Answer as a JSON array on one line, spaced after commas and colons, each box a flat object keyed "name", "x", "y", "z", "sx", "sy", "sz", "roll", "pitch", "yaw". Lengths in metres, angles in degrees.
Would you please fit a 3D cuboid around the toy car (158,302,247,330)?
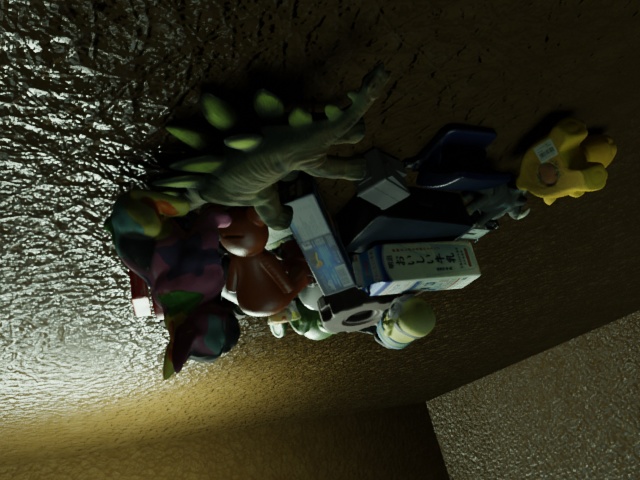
[{"name": "toy car", "x": -0.253, "y": 0.160, "z": 1.177, "sx": 0.202, "sy": 0.053, "sz": 0.089, "roll": 0, "pitch": 161, "yaw": -35}]

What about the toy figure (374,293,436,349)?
[{"name": "toy figure", "x": 0.162, "y": 0.161, "z": 1.035, "sx": 0.089, "sy": 0.082, "sz": 0.180, "roll": 18, "pitch": 150, "yaw": 2}]

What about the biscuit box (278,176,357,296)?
[{"name": "biscuit box", "x": -0.002, "y": -0.003, "z": 0.872, "sx": 0.059, "sy": 0.063, "sz": 0.202, "roll": -20, "pitch": 125, "yaw": 8}]

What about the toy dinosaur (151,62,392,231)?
[{"name": "toy dinosaur", "x": -0.104, "y": -0.095, "z": 0.697, "sx": 0.198, "sy": 0.105, "sz": 0.471, "roll": 21, "pitch": 143, "yaw": -39}]

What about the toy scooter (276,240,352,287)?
[{"name": "toy scooter", "x": -0.039, "y": 0.043, "z": 1.008, "sx": 0.135, "sy": 0.075, "sz": 0.184, "roll": 10, "pitch": 163, "yaw": -28}]

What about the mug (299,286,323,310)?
[{"name": "mug", "x": -0.003, "y": 0.084, "z": 1.142, "sx": 0.109, "sy": 0.081, "sz": 0.107, "roll": 28, "pitch": 138, "yaw": -3}]

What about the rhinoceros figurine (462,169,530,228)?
[{"name": "rhinoceros figurine", "x": 0.319, "y": -0.080, "z": 0.977, "sx": 0.112, "sy": 0.073, "sz": 0.190, "roll": -32, "pitch": 152, "yaw": 24}]

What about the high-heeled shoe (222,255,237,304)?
[{"name": "high-heeled shoe", "x": -0.190, "y": 0.093, "z": 1.054, "sx": 0.145, "sy": 0.086, "sz": 0.248, "roll": 0, "pitch": 151, "yaw": -11}]

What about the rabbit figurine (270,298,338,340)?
[{"name": "rabbit figurine", "x": -0.057, "y": 0.158, "z": 1.246, "sx": 0.170, "sy": 0.121, "sz": 0.159, "roll": 25, "pitch": 144, "yaw": -28}]

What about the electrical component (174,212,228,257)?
[{"name": "electrical component", "x": -0.234, "y": 0.007, "z": 0.876, "sx": 0.115, "sy": 0.058, "sz": 0.134, "roll": -27, "pitch": 152, "yaw": 20}]

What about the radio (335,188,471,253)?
[{"name": "radio", "x": 0.151, "y": -0.031, "z": 0.986, "sx": 0.229, "sy": 0.073, "sz": 0.131, "roll": 5, "pitch": 149, "yaw": -32}]

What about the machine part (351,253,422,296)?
[{"name": "machine part", "x": 0.159, "y": 0.071, "z": 1.176, "sx": 0.201, "sy": 0.087, "sz": 0.201, "roll": -25, "pitch": 151, "yaw": 21}]

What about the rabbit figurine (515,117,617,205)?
[{"name": "rabbit figurine", "x": 0.424, "y": -0.123, "z": 0.903, "sx": 0.173, "sy": 0.122, "sz": 0.162, "roll": -23, "pitch": 163, "yaw": -29}]

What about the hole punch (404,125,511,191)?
[{"name": "hole punch", "x": 0.221, "y": -0.110, "z": 0.848, "sx": 0.142, "sy": 0.092, "sz": 0.115, "roll": -4, "pitch": 156, "yaw": -28}]

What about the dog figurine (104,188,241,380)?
[{"name": "dog figurine", "x": -0.190, "y": 0.061, "z": 0.682, "sx": 0.191, "sy": 0.219, "sz": 0.108, "roll": 16, "pitch": 152, "yaw": -23}]

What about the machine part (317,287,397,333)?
[{"name": "machine part", "x": 0.081, "y": 0.140, "z": 1.114, "sx": 0.179, "sy": 0.056, "sz": 0.179, "roll": -11, "pitch": 153, "yaw": -6}]

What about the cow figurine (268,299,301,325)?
[{"name": "cow figurine", "x": -0.080, "y": 0.120, "z": 1.089, "sx": 0.068, "sy": 0.098, "sz": 0.167, "roll": -10, "pitch": 178, "yaw": -4}]

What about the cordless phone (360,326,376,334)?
[{"name": "cordless phone", "x": 0.127, "y": 0.185, "z": 1.362, "sx": 0.147, "sy": 0.088, "sz": 0.184, "roll": 7, "pitch": 175, "yaw": 28}]

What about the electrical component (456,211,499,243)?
[{"name": "electrical component", "x": 0.294, "y": -0.031, "z": 1.085, "sx": 0.119, "sy": 0.048, "sz": 0.075, "roll": 3, "pitch": 149, "yaw": -31}]

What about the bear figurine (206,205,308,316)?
[{"name": "bear figurine", "x": -0.105, "y": 0.020, "z": 0.873, "sx": 0.120, "sy": 0.195, "sz": 0.132, "roll": -7, "pitch": -160, "yaw": 18}]
